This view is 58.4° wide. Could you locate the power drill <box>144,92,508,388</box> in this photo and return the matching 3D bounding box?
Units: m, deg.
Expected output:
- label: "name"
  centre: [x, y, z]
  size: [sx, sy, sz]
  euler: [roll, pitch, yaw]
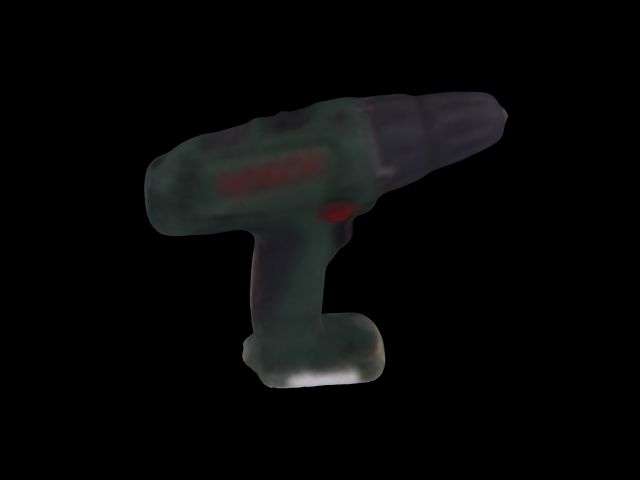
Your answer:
- label: "power drill"
  centre: [0.004, 0.001, 0.400]
  size: [0.229, 0.208, 0.075]
  euler: [-3, 32, -5]
